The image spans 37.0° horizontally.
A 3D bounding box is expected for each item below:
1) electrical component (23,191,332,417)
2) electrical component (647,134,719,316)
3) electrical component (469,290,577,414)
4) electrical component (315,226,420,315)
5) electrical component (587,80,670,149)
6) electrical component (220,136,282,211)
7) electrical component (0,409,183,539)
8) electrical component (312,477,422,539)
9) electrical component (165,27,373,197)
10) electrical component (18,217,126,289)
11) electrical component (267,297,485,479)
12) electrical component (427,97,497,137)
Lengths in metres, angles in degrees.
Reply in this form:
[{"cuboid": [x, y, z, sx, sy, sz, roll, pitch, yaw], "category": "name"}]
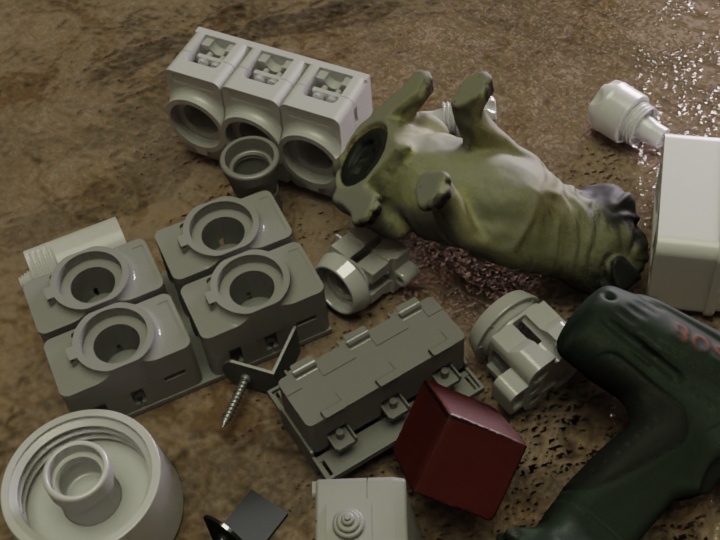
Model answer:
[{"cuboid": [-0.128, 0.024, 0.753, 0.186, 0.060, 0.105, -23, 55, -13], "category": "electrical component"}, {"cuboid": [0.238, -0.033, 0.759, 0.057, 0.078, 0.113, 6, 54, 12], "category": "electrical component"}, {"cuboid": [0.111, 0.051, 0.718, 0.078, 0.058, 0.057, -32, 60, -19], "category": "electrical component"}, {"cuboid": [0.000, 0.000, 0.772, 0.066, 0.048, 0.055, 35, 55, 27], "category": "electrical component"}, {"cuboid": [0.214, -0.118, 0.847, 0.043, 0.043, 0.062, -39, 61, -23], "category": "electrical component"}, {"cuboid": [-0.079, -0.063, 0.813, 0.044, 0.065, 0.044, -2, 53, 3], "category": "electrical component"}, {"cuboid": [-0.169, 0.138, 0.669, 0.108, 0.060, 0.108, -2, 53, 3], "category": "electrical component"}, {"cuboid": [0.006, 0.160, 0.617, 0.061, 0.096, 0.061, -3, 54, 3], "category": "electrical component"}, {"cuboid": [-0.070, -0.119, 0.839, 0.150, 0.089, 0.061, 19, 57, 18], "category": "electrical component"}, {"cuboid": [-0.211, -0.005, 0.792, 0.081, 0.043, 0.043, -22, 54, -12], "category": "electrical component"}, {"cuboid": [0.010, 0.073, 0.704, 0.121, 0.063, 0.078, -28, 56, -16], "category": "electrical component"}, {"cuboid": [0.079, -0.123, 0.866, 0.061, 0.035, 0.035, -2, 53, 6], "category": "electrical component"}]
